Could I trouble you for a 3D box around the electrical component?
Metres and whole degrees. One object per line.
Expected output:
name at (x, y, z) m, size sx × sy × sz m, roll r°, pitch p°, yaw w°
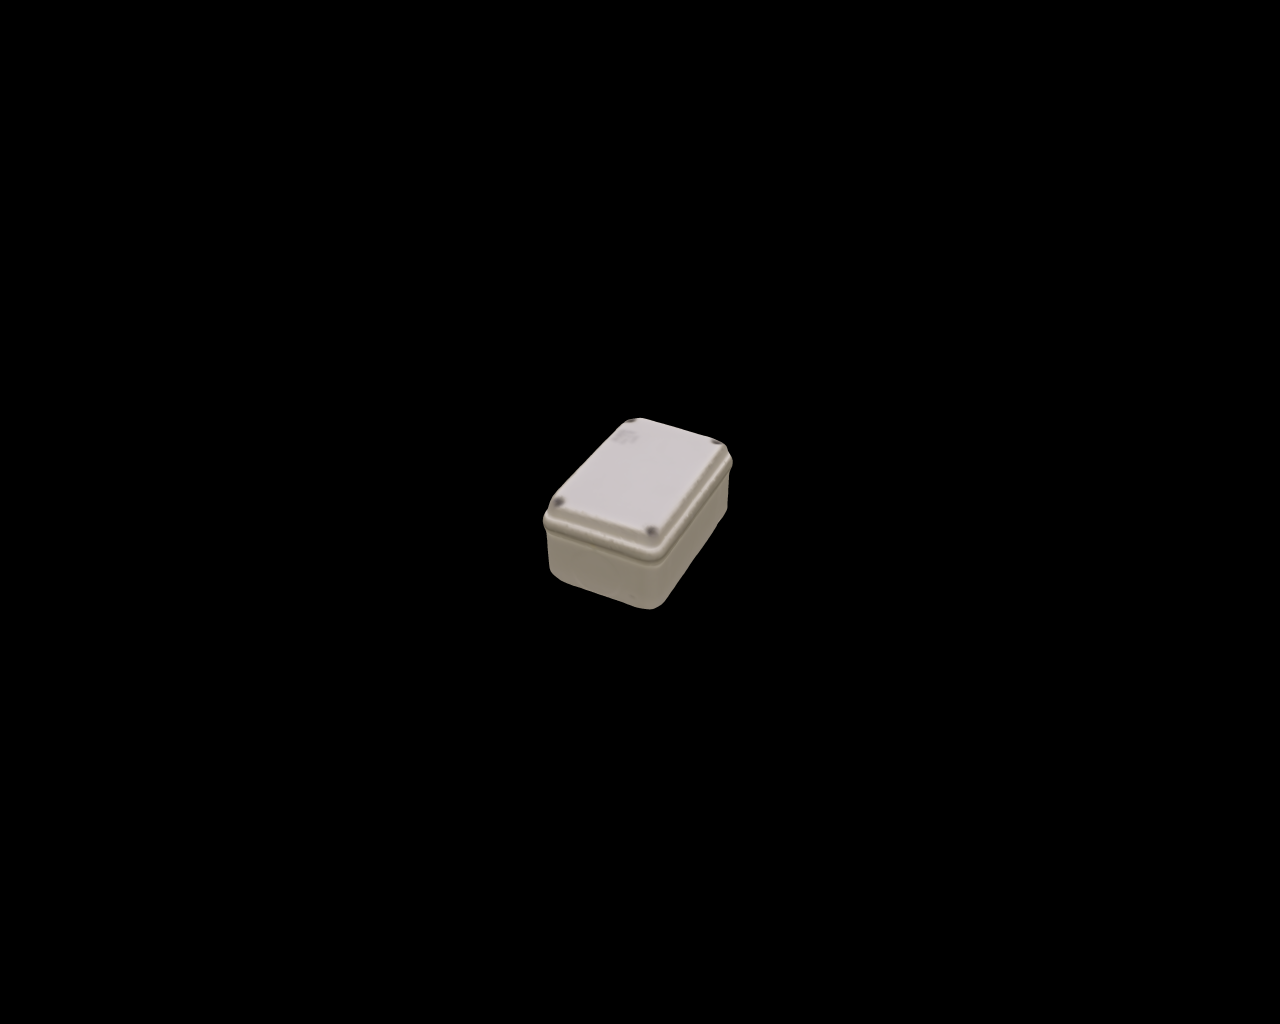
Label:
electrical component at (0.001, -0.003, 0.650) m, size 0.078 × 0.057 × 0.113 m, roll 17°, pitch 42°, yaw 21°
